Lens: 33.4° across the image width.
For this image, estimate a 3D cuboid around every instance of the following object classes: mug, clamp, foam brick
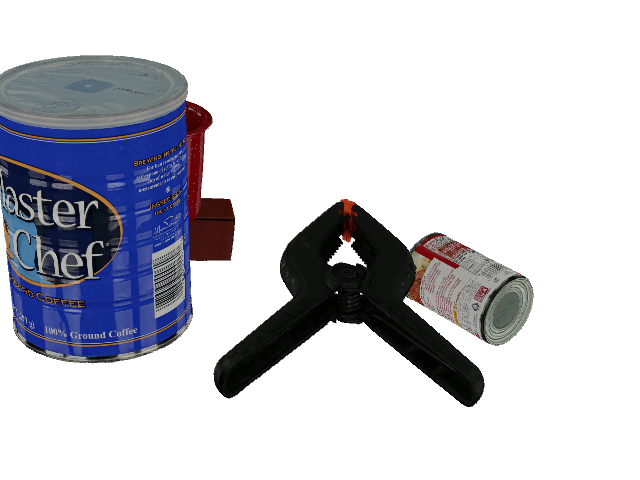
[{"bbox_3d":[-0.143,-0.058,0.816,0.117,0.081,0.093,-4,28,-19],"label":"mug"},{"bbox_3d":[0.028,0.040,0.721,0.164,0.036,0.210,7,34,5],"label":"clamp"},{"bbox_3d":[-0.133,-0.012,1.146,0.078,0.051,0.053,1,26,-9],"label":"foam brick"}]

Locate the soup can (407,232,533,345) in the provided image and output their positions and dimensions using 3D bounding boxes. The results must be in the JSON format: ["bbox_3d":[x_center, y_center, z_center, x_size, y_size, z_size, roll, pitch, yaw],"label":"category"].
[{"bbox_3d":[0.131,0.042,0.955,0.068,0.068,0.102,0,22,-44],"label":"soup can"}]

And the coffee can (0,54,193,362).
[{"bbox_3d":[-0.122,-0.019,0.583,0.103,0.140,0.103,1,26,-1],"label":"coffee can"}]
